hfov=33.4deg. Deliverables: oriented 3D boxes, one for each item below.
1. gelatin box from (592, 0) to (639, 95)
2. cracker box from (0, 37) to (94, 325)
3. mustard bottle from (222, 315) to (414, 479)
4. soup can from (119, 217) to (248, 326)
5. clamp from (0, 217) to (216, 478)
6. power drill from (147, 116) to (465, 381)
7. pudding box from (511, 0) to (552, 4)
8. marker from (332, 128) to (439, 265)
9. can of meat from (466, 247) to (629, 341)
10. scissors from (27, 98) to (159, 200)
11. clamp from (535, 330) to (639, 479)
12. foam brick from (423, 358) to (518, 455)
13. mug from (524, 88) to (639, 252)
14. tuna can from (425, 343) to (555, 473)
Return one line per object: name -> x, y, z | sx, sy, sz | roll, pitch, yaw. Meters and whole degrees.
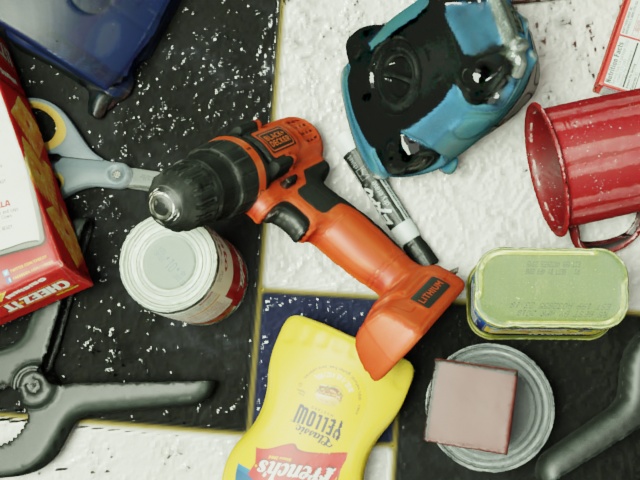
gelatin box -> 0.246, -0.127, 0.749 | 0.089, 0.030, 0.073 | 19, 86, 9
cracker box -> -0.275, -0.035, 0.755 | 0.164, 0.072, 0.214 | -24, 72, 1
mustard bottle -> -0.013, 0.154, 0.725 | 0.096, 0.058, 0.191 | 22, 85, 4
soup can -> -0.092, 0.022, 0.730 | 0.068, 0.102, 0.068 | -1, 81, 7
clamp -> -0.189, 0.109, 0.762 | 0.164, 0.036, 0.210 | 44, 86, 11
power drill -> -0.005, 0.001, 0.691 | 0.188, 0.184, 0.057 | 45, 122, 7
pudding box -> 0.147, -0.218, 0.768 | 0.113, 0.039, 0.090 | -3, 82, 6
marker -> 0.048, -0.026, 0.763 | 0.020, 0.020, 0.121 | -32, 80, 1
can of meat -> 0.149, 0.036, 0.710 | 0.102, 0.084, 0.057 | 0, 82, 7
scissors -> -0.158, -0.066, 0.794 | 0.202, 0.016, 0.096 | -7, 81, 6
clamp -> 0.218, 0.113, 0.711 | 0.120, 0.039, 0.171 | 20, 82, -9
foam brick -> 0.095, 0.104, 0.674 | 0.053, 0.078, 0.051 | 7, 83, 10
mug -> 0.192, -0.045, 0.721 | 0.081, 0.093, 0.117 | -12, 111, -1
tuna can -> 0.115, 0.114, 0.728 | 0.086, 0.033, 0.086 | -1, 82, 6
